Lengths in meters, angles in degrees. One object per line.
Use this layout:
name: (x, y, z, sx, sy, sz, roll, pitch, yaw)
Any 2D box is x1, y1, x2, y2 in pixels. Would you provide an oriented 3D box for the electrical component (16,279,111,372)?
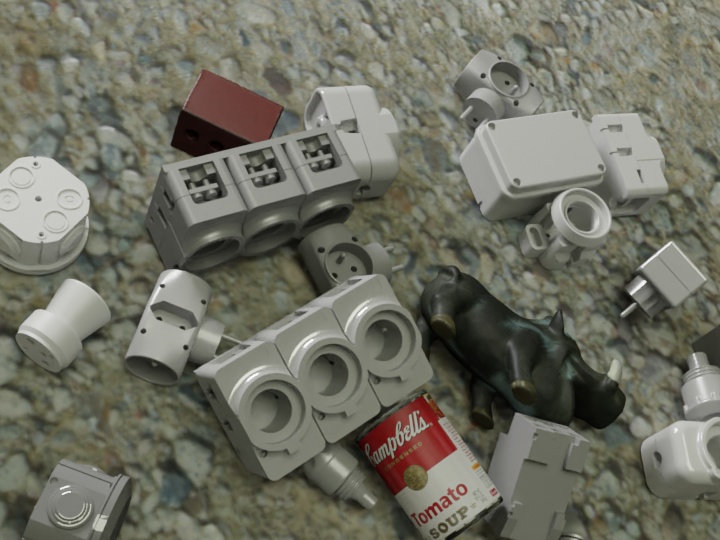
electrical component: (-0.216, 0.041, 0.782, 0.045, 0.045, 0.055, 37, 57, 1)

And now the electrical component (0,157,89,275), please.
electrical component: (-0.244, -0.041, 0.811, 0.080, 0.051, 0.080, 9, 61, -16)

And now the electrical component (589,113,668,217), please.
electrical component: (0.253, -0.101, 1.034, 0.056, 0.050, 0.089, -6, 66, -23)

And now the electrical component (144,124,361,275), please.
electrical component: (-0.084, -0.051, 0.855, 0.150, 0.089, 0.061, -18, 71, -28)

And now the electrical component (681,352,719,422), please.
electrical component: (0.305, 0.103, 0.950, 0.048, 0.048, 0.062, 7, 54, -18)

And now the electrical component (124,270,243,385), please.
electrical component: (-0.127, 0.050, 0.812, 0.079, 0.043, 0.077, 22, 58, -9)

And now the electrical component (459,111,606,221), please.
electrical component: (0.160, -0.098, 0.992, 0.113, 0.057, 0.078, -11, 68, -26)

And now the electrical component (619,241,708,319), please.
electrical component: (0.263, 0.018, 0.966, 0.076, 0.083, 0.047, -41, 81, 6)

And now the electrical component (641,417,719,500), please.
electrical component: (0.295, 0.159, 0.906, 0.095, 0.059, 0.053, 6, 62, -18)

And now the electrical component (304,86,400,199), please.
electrical component: (-0.004, -0.111, 0.938, 0.059, 0.053, 0.095, -8, 67, -24)

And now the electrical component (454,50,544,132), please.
electrical component: (0.123, -0.158, 1.018, 0.077, 0.044, 0.079, 40, 57, 3)

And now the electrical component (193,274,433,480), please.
electrical component: (-0.031, 0.076, 0.794, 0.150, 0.062, 0.089, -31, 100, -22)

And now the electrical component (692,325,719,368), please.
electrical component: (0.377, 0.070, 0.909, 0.060, 0.186, 0.105, -6, 66, -24)

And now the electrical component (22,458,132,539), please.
electrical component: (-0.186, 0.167, 0.707, 0.051, 0.080, 0.080, 21, 58, -3)

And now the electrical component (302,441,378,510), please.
electrical component: (-0.013, 0.155, 0.805, 0.061, 0.035, 0.035, 42, 57, 1)

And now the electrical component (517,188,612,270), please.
electrical component: (0.191, -0.038, 0.972, 0.078, 0.057, 0.058, -6, 66, -23)

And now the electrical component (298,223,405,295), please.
electrical component: (0.000, 0.000, 0.887, 0.079, 0.044, 0.077, -19, 72, -28)
